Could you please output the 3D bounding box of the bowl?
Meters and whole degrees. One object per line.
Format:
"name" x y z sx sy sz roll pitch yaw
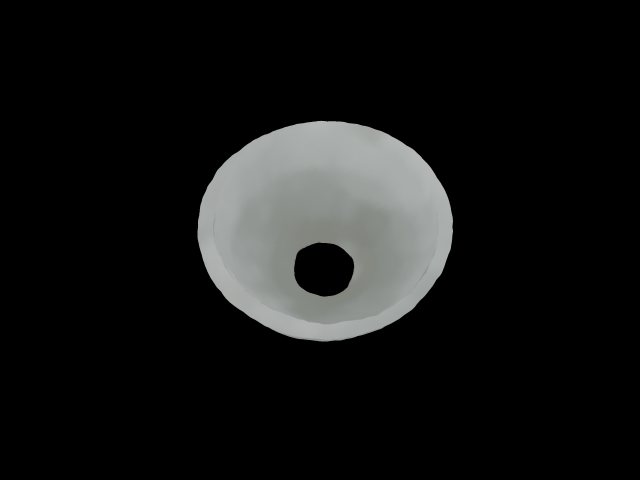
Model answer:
"bowl" 0.004 0.001 0.400 0.167 0.075 0.167 0 58 0
